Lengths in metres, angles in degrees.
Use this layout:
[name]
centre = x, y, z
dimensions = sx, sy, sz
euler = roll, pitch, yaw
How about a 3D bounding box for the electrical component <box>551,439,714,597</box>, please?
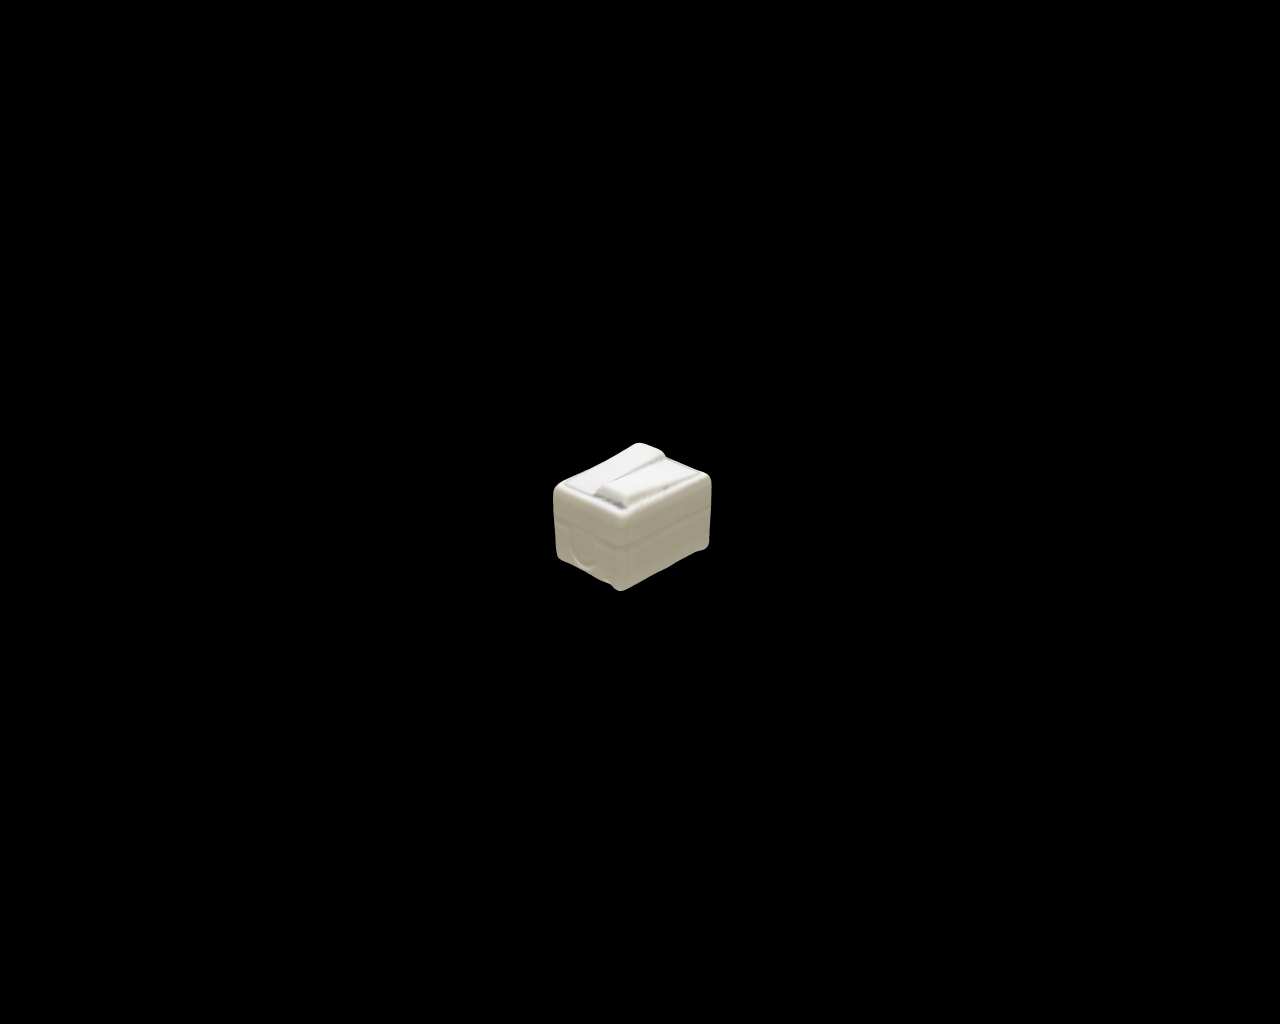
[electrical component]
centre = 0.001, -0.003, 0.650
dimensions = 0.096, 0.061, 0.062
euler = -25, 37, -38
